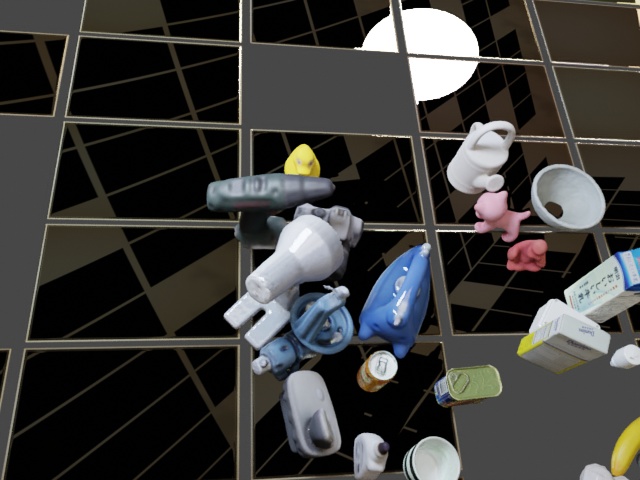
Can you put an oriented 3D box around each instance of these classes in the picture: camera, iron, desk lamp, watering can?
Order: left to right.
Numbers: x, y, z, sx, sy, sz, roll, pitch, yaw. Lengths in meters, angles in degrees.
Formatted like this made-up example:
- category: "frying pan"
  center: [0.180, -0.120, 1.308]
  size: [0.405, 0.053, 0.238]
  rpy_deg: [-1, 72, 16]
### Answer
- category: "desk lamp"
  center: [-0.066, 0.075, 1.031]
  size: [0.118, 0.213, 0.203]
  rpy_deg: [41, 65, 12]
- category: "camera"
  center: [0.010, 0.004, 1.142]
  size: [0.143, 0.101, 0.137]
  rpy_deg: [12, 63, -3]
- category: "iron"
  center: [0.170, 0.087, 1.104]
  size: [0.118, 0.141, 0.258]
  rpy_deg: [25, 63, 4]
- category: "watering can"
  center: [0.358, -0.183, 1.239]
  size: [0.101, 0.194, 0.172]
  rpy_deg: [-21, 69, -18]

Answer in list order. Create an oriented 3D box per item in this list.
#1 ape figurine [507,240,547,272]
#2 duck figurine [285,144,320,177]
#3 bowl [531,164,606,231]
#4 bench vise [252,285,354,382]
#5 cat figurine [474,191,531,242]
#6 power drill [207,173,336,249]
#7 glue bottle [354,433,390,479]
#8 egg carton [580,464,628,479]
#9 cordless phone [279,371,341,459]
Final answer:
- category: "ape figurine"
  center: [0.444, 0.028, 1.206]
  size: [0.077, 0.092, 0.076]
  rpy_deg: [40, 65, 11]
- category: "duck figurine"
  center: [-0.034, -0.168, 1.228]
  size: [0.077, 0.086, 0.104]
  rpy_deg: [6, 63, -6]
- category: "bowl"
  center: [0.544, -0.083, 1.287]
  size: [0.167, 0.075, 0.167]
  rpy_deg: [4, 63, -7]
- category: "bench vise"
  center: [-0.015, 0.166, 0.991]
  size: [0.121, 0.220, 0.208]
  rpy_deg: [35, 64, 9]
- category: "cat figurine"
  center: [0.384, -0.060, 1.225]
  size: [0.128, 0.118, 0.067]
  rpy_deg: [15, 62, -2]
- category: "power drill"
  center: [-0.098, -0.059, 1.095]
  size: [0.230, 0.208, 0.075]
  rpy_deg: [0, 64, -9]
- category: "glue bottle"
  center: [0.089, 0.352, 0.941]
  size: [0.037, 0.173, 0.078]
  rpy_deg: [6, 63, -6]
- category: "egg carton"
  center: [0.499, 0.480, 1.004]
  size: [0.107, 0.069, 0.150]
  rpy_deg: [25, 63, 4]
- category: "cordless phone"
  center: [-0.009, 0.282, 0.954]
  size: [0.094, 0.185, 0.147]
  rpy_deg: [-14, 67, -15]
